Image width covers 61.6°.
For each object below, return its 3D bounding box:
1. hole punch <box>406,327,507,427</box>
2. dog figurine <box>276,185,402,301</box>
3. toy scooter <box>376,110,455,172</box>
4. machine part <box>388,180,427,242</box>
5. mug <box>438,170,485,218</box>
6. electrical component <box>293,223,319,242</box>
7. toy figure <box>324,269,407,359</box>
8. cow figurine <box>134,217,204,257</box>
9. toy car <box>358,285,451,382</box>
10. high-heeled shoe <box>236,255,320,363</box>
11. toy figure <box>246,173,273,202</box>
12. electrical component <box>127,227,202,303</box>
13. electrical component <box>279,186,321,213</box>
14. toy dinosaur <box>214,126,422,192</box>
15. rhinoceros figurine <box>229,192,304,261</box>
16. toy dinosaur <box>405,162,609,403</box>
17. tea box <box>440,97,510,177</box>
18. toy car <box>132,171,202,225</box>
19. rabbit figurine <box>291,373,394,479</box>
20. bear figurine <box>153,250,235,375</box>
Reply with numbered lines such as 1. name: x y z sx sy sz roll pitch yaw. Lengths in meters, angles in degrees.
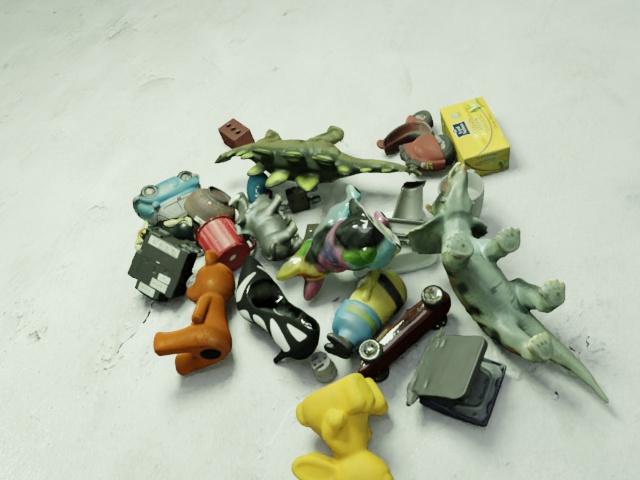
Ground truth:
1. hole punch: 0.211 0.211 0.820 0.116 0.092 0.142 -7 47 51
2. dog figurine: 0.023 0.029 0.929 0.219 0.108 0.192 -46 25 18
3. toy scooter: 0.198 -0.201 1.146 0.135 0.075 0.184 -20 46 1
4. machine part: 0.159 -0.051 0.982 0.084 0.039 0.139 4 55 26
5. mug: 0.265 -0.071 1.000 0.081 0.107 0.109 9 52 22
6. electrical component: -0.003 -0.004 1.070 0.102 0.045 0.078 3 55 19
7. toy figure: 0.079 0.125 0.914 0.089 0.082 0.180 43 55 -7
8. cow figurine: -0.332 -0.007 1.141 0.167 0.098 0.068 -6 58 13
9. toy car: 0.134 0.151 0.876 0.202 0.089 0.053 -38 55 -12
10. high-heeled shoe: -0.075 0.102 0.944 0.086 0.145 0.249 0 55 -37
11. toy figure: -0.127 -0.079 1.160 0.058 0.064 0.154 10 51 -25
12. electrical component: -0.314 0.055 1.072 0.115 0.058 0.134 29 101 15
13. electrical component: -0.047 -0.088 1.137 0.094 0.063 0.021 -14 50 5
14. toy dinosaur: -0.017 -0.162 1.112 0.472 0.104 0.198 2 25 19
15. rhinoceros figurine: -0.108 -0.030 1.046 0.112 0.073 0.190 -34 52 -7
16. toy dinosaur: 0.272 0.079 0.847 0.131 0.192 0.404 -29 86 -7
17. tea box: 0.321 -0.213 1.121 0.098 0.068 0.170 -16 51 4
18. toy car: -0.326 -0.077 1.202 0.162 0.109 0.103 -28 72 -20
19. rabbit figurine: 0.038 0.299 0.778 0.162 0.121 0.173 -26 68 0
20. bear figurine: -0.219 0.127 0.982 0.132 0.120 0.196 -17 52 7
